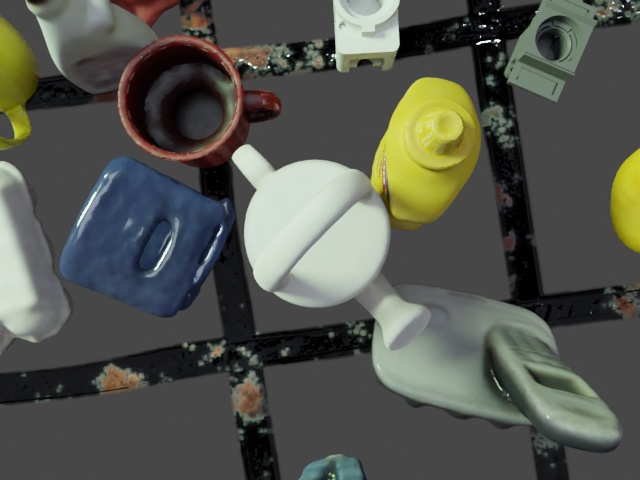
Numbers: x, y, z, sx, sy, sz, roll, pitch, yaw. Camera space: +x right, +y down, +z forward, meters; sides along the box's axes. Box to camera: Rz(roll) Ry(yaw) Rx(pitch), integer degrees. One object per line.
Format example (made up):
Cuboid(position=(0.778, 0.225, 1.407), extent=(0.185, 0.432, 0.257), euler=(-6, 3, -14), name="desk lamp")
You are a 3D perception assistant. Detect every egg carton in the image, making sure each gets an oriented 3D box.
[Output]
Cuboid(position=(-0.267, 0.019, 0.463), extent=(0.107, 0.069, 0.150), euler=(-21, 89, 0), name="egg carton")

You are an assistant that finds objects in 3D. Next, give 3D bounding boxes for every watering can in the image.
Cuboid(position=(0.005, 0.000, 0.398), extent=(0.173, 0.194, 0.101), euler=(24, 89, 1), name="watering can")

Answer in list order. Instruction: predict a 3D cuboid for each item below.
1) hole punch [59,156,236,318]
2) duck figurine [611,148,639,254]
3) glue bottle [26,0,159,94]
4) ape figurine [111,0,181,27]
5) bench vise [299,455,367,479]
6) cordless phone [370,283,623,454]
Cuboid(position=(-0.130, -0.001, 0.451), extent=(0.101, 0.091, 0.109), euler=(26, 89, 1), name="hole punch")
Cuboid(position=(0.283, -0.037, 0.449), extent=(0.077, 0.086, 0.105), euler=(24, 89, 1), name="duck figurine")
Cuboid(position=(-0.171, -0.153, 0.413), extent=(0.078, 0.173, 0.037), euler=(-16, 88, 1), name="glue bottle")
Cuboid(position=(-0.152, -0.212, 0.455), extent=(0.078, 0.092, 0.076), euler=(2, 89, 1), name="ape figurine")
Cuboid(position=(-0.038, 0.213, 0.382), extent=(0.207, 0.219, 0.121), euler=(-30, 88, 0), name="bench vise")
Cuboid(position=(0.111, 0.088, 0.400), extent=(0.147, 0.185, 0.094), euler=(10, 89, 1), name="cordless phone")
